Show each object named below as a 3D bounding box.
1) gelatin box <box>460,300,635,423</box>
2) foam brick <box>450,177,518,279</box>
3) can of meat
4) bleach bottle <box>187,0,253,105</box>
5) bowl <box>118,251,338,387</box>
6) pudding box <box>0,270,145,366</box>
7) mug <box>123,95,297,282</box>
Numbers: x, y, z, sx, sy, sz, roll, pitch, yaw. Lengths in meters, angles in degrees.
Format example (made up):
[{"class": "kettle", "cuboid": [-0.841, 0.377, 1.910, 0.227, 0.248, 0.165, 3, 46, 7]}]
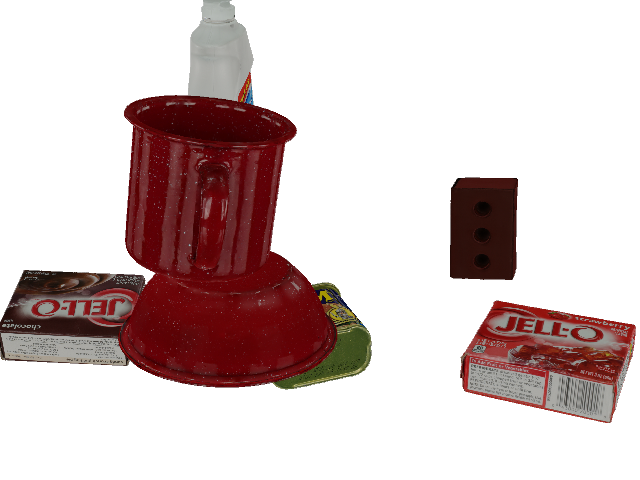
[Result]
[{"class": "gelatin box", "cuboid": [0.136, 0.069, 0.634, 0.089, 0.030, 0.073, 10, 26, 22]}, {"class": "foam brick", "cuboid": [0.135, -0.010, 0.880, 0.053, 0.078, 0.051, 1, 15, 13]}, {"class": "can of meat", "cuboid": [-0.013, 0.087, 0.972, 0.102, 0.057, 0.084, -10, 28, -18]}, {"class": "bleach bottle", "cuboid": [-0.096, -0.105, 1.023, 0.068, 0.251, 0.102, 6, 26, 13]}, {"class": "bowl", "cuboid": [-0.066, 0.045, 0.779, 0.162, 0.055, 0.162, 2, 22, -1]}, {"class": "pudding box", "cuboid": [-0.215, 0.067, 0.932, 0.113, 0.039, 0.090, 1, 32, 2]}, {"class": "mug", "cuboid": [-0.062, -0.024, 0.577, 0.093, 0.081, 0.117, 3, 21, -14]}]
